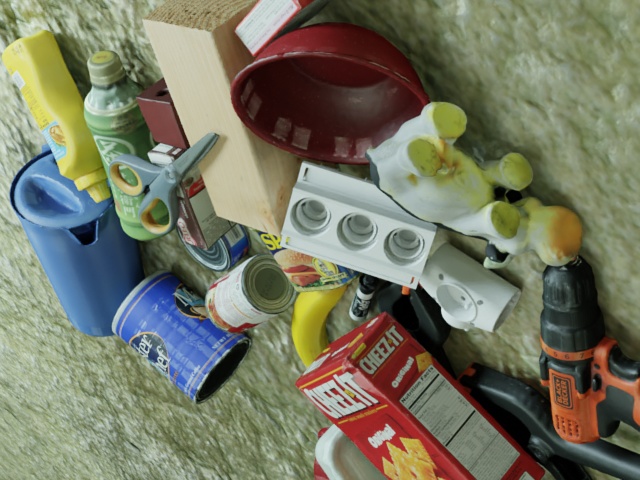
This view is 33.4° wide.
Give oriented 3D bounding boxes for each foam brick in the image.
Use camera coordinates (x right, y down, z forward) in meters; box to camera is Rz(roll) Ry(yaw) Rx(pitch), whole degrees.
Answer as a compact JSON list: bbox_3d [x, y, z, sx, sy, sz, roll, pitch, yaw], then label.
[{"bbox_3d":[-0.122,-0.129,1.000,0.053,0.078,0.051,16,138,40],"label":"foam brick"}]

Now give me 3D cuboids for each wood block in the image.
[{"bbox_3d":[-0.063,-0.117,0.930,0.091,0.090,0.206,18,139,39],"label":"wood block"}]

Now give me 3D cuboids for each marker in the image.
[{"bbox_3d":[0.042,0.055,1.031,0.020,0.020,0.121,41,164,10],"label":"marker"}]

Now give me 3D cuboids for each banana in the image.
[{"bbox_3d":[0.002,0.092,1.140,0.070,0.037,0.198,9,140,12],"label":"banana"}]

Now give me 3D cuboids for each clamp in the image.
[{"bbox_3d":[0.215,0.193,0.990,0.210,0.036,0.164,34,152,25],"label":"clamp"},{"bbox_3d":[0.082,0.084,1.031,0.120,0.039,0.171,20,139,30],"label":"clamp"}]

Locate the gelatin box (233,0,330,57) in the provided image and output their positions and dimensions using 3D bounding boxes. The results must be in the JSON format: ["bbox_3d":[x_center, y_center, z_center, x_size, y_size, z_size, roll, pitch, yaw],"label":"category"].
[{"bbox_3d":[-0.018,-0.185,0.815,0.030,0.073,0.089,51,149,-4],"label":"gelatin box"}]

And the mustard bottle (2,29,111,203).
[{"bbox_3d":[-0.281,-0.130,1.175,0.096,0.058,0.191,-11,106,64],"label":"mustard bottle"}]

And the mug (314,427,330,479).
[{"bbox_3d":[0.039,0.257,1.222,0.117,0.093,0.082,49,155,-22],"label":"mug"}]

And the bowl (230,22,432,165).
[{"bbox_3d":[0.014,-0.120,0.829,0.162,0.055,0.162,8,156,3],"label":"bowl"}]

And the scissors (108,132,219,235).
[{"bbox_3d":[-0.150,-0.071,0.985,0.096,0.016,0.202,42,146,7],"label":"scissors"}]

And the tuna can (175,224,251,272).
[{"bbox_3d":[-0.119,-0.007,1.174,0.086,0.033,0.086,31,145,25],"label":"tuna can"}]

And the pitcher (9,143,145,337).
[{"bbox_3d":[-0.287,0.002,1.313,0.145,0.149,0.243,14,142,15],"label":"pitcher"}]

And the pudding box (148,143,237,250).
[{"bbox_3d":[-0.109,-0.061,1.049,0.039,0.089,0.113,17,137,38],"label":"pudding box"}]

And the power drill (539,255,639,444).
[{"bbox_3d":[0.257,0.104,0.826,0.188,0.057,0.184,19,135,40],"label":"power drill"}]

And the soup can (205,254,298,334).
[{"bbox_3d":[-0.075,0.059,1.162,0.068,0.068,0.102,50,148,-5],"label":"soup can"}]

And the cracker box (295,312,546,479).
[{"bbox_3d":[0.090,0.183,1.039,0.213,0.072,0.164,45,155,-1],"label":"cracker box"}]

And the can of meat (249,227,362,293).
[{"bbox_3d":[-0.007,0.001,1.028,0.102,0.057,0.084,-8,121,53],"label":"can of meat"}]

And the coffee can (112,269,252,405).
[{"bbox_3d":[-0.169,0.117,1.306,0.140,0.102,0.103,38,148,14],"label":"coffee can"}]
